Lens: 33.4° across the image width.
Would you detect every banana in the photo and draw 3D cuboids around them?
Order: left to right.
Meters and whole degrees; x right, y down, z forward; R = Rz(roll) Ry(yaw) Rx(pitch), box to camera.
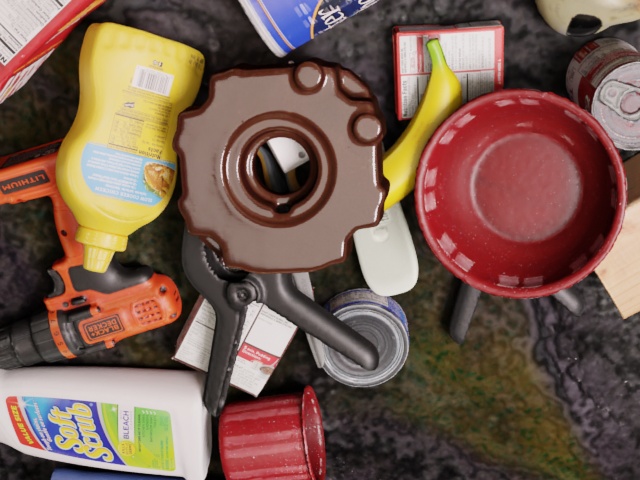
[{"bbox_3d":[0.054,-0.066,0.863,0.069,0.037,0.198,39,103,-2],"label":"banana"}]

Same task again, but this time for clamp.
[{"bbox_3d":[-0.066,0.048,0.901,0.165,0.036,0.210,-26,100,19],"label":"clamp"},{"bbox_3d":[0.163,0.007,0.923,0.120,0.039,0.171,-8,111,2],"label":"clamp"}]

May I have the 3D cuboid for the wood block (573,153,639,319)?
[{"bbox_3d":[0.312,-0.035,0.877,0.206,0.091,0.090,-31,108,12],"label":"wood block"}]

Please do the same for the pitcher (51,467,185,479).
[{"bbox_3d":[-0.135,0.288,0.999,0.242,0.149,0.145,3,96,-4],"label":"pitcher"}]

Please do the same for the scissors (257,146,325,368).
[{"bbox_3d":[-0.006,0.001,0.912,0.096,0.016,0.202,-28,95,2],"label":"scissors"}]

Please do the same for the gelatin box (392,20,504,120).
[{"bbox_3d":[0.104,-0.139,0.871,0.089,0.030,0.073,-3,113,2],"label":"gelatin box"}]

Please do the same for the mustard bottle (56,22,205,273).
[{"bbox_3d":[-0.158,-0.068,0.848,0.096,0.058,0.191,13,91,-37],"label":"mustard bottle"}]

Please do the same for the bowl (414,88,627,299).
[{"bbox_3d":[0.158,-0.038,0.834,0.162,0.055,0.162,3,100,19],"label":"bowl"}]

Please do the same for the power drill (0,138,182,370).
[{"bbox_3d":[-0.233,0.016,0.922,0.184,0.057,0.187,-18,113,4],"label":"power drill"}]

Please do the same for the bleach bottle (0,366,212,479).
[{"bbox_3d":[-0.228,0.165,0.978,0.251,0.068,0.102,2,113,3],"label":"bleach bottle"}]

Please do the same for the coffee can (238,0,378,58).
[{"bbox_3d":[0.005,-0.216,0.802,0.140,0.103,0.103,-28,109,11],"label":"coffee can"}]

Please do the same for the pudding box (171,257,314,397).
[{"bbox_3d":[-0.069,0.073,0.952,0.090,0.039,0.113,26,106,-7],"label":"pudding box"}]

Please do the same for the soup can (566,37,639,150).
[{"bbox_3d":[0.236,-0.117,0.839,0.068,0.102,0.068,0,111,0],"label":"soup can"}]

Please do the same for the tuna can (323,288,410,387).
[{"bbox_3d":[0.038,0.089,0.959,0.086,0.033,0.086,0,111,1],"label":"tuna can"}]

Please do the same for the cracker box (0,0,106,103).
[{"bbox_3d":[-0.195,-0.187,0.784,0.214,0.164,0.072,-40,104,14],"label":"cracker box"}]

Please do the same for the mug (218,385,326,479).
[{"bbox_3d":[-0.041,0.189,0.979,0.081,0.093,0.117,-8,147,9],"label":"mug"}]
